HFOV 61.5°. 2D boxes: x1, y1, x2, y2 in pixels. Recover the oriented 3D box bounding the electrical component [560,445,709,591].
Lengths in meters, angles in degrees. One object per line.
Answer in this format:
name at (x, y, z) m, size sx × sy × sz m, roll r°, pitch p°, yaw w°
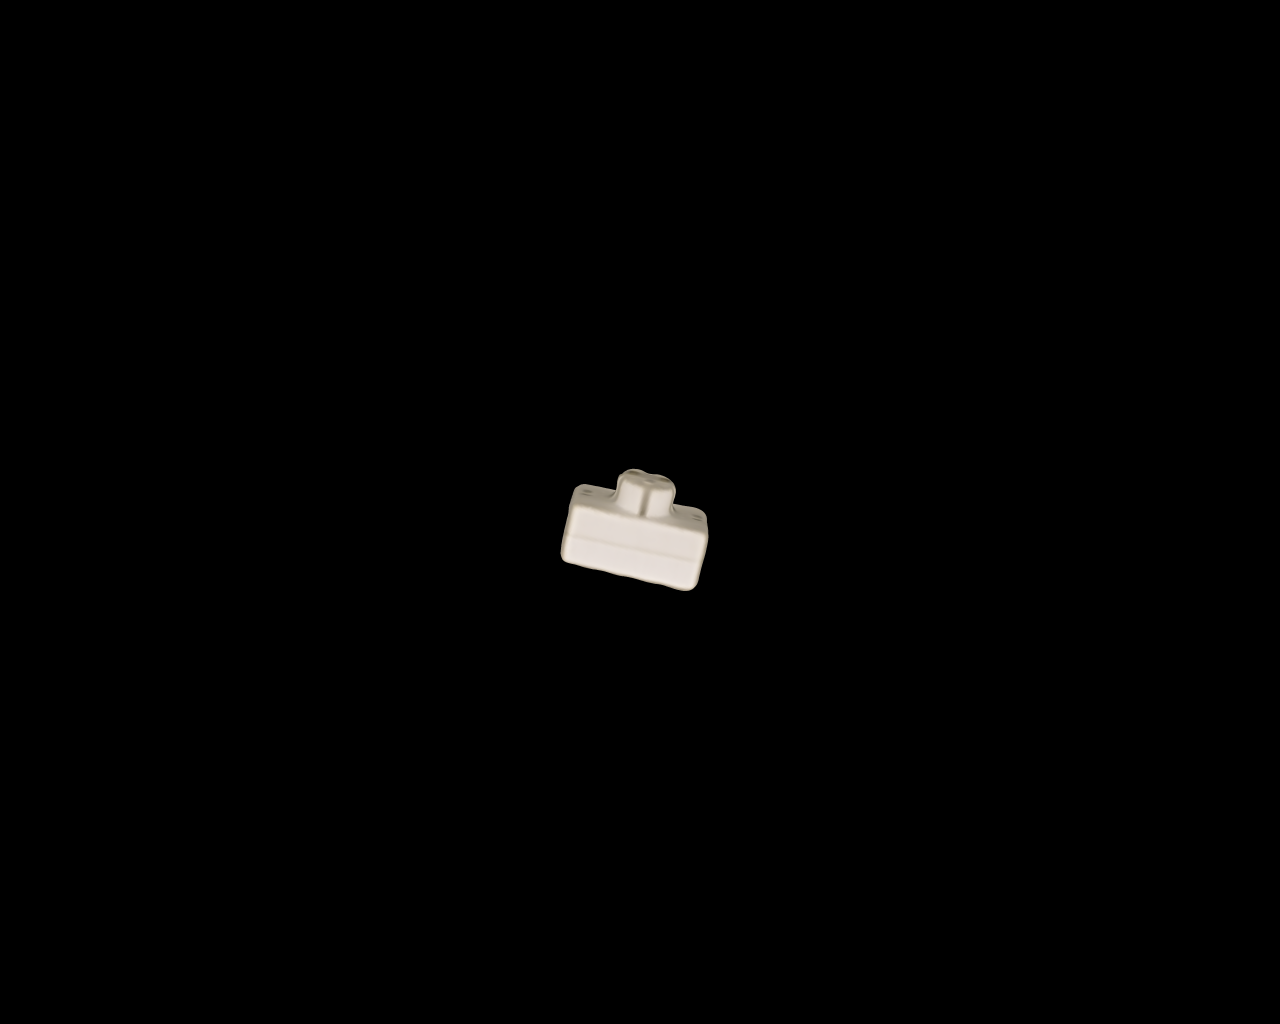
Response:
electrical component at (0.001, -0.003, 0.650) m, size 0.083 × 0.075 × 0.047 m, roll 13°, pitch 16°, yaw -4°
